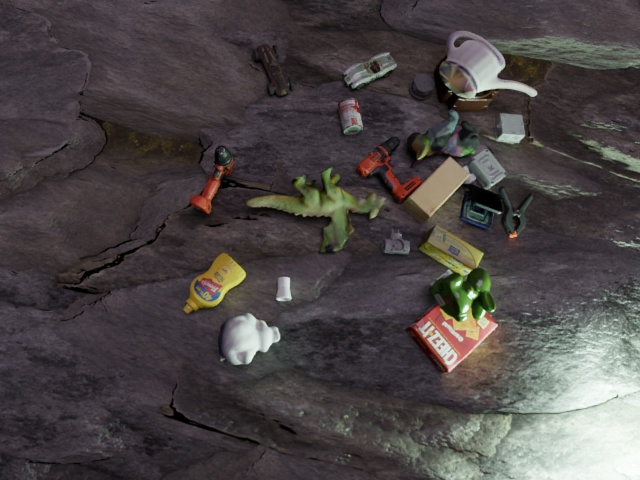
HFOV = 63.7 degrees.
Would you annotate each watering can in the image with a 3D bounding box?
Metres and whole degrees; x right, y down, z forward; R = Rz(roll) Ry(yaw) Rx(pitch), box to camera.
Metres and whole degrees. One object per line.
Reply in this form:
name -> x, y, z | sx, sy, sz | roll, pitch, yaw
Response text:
watering can -> 0.542, -0.552, 1.711 | 0.349, 0.102, 0.227 | 45, 72, 7

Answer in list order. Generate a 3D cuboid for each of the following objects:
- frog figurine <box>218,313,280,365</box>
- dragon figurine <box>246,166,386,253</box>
frog figurine -> -0.191, 0.268, 1.395 | 0.159, 0.120, 0.141 | 0, 53, 3
dragon figurine -> 0.005, -0.078, 1.557 | 0.412, 0.121, 0.244 | -21, 84, -14
